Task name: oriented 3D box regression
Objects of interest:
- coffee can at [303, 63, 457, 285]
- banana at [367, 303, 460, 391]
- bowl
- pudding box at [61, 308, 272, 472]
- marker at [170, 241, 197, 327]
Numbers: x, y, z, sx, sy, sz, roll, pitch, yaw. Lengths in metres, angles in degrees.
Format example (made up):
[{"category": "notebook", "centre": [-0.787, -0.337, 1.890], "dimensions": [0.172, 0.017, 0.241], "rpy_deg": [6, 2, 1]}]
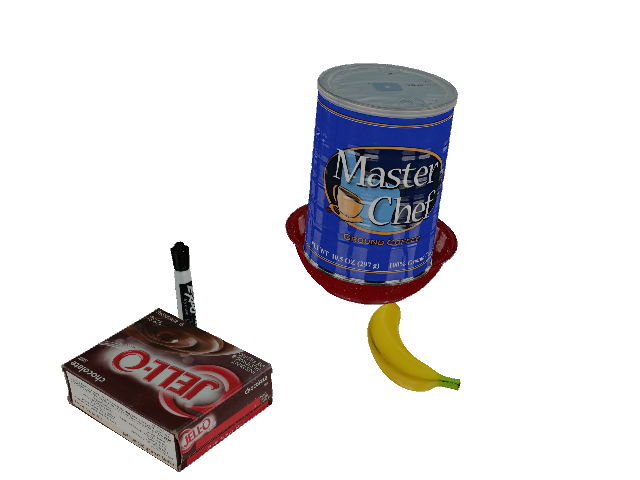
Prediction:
[{"category": "coffee can", "centre": [0.043, -0.051, 0.806], "dimensions": [0.103, 0.140, 0.103], "rpy_deg": [4, 27, -2]}, {"category": "banana", "centre": [0.090, 0.124, 1.229], "dimensions": [0.069, 0.037, 0.198], "rpy_deg": [7, 22, -22]}, {"category": "bowl", "centre": [0.046, 0.015, 1.006], "dimensions": [0.162, 0.055, 0.162], "rpy_deg": [4, 25, -2]}, {"category": "pudding box", "centre": [-0.102, 0.097, 0.714], "dimensions": [0.114, 0.039, 0.089], "rpy_deg": [20, 35, 35]}, {"category": "marker", "centre": [-0.141, 0.059, 1.107], "dimensions": [0.020, 0.121, 0.020], "rpy_deg": [-3, 22, 1]}]
